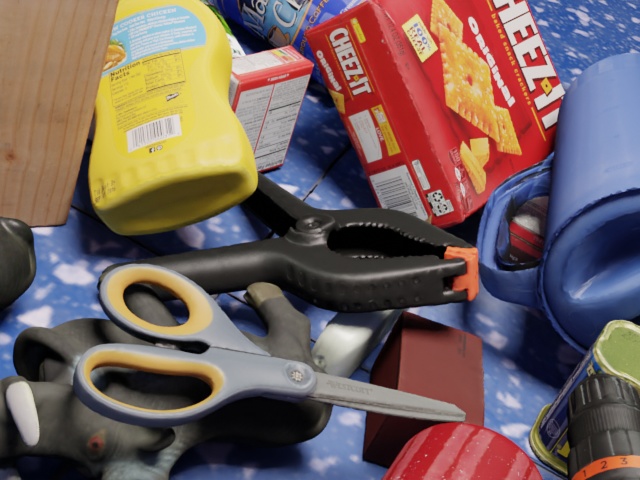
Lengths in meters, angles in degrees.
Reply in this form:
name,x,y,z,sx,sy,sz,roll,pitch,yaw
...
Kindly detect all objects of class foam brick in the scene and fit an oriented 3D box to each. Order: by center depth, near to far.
name,x,y,z,sx,sy,sz,roll,pitch,yaw
foam brick,0.059,0.089,0.606,0.053,0.051,0.078,20,36,-6

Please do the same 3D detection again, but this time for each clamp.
name,x,y,z,sx,sy,sz,roll,pitch,yaw
clamp,-0.004,0.001,0.642,0.210,0.036,0.164,5,30,20

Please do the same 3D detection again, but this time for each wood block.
name,x,y,z,sx,sy,sz,roll,pitch,yaw
wood block,-0.177,-0.112,0.604,0.090,0.206,0.091,-2,44,-30

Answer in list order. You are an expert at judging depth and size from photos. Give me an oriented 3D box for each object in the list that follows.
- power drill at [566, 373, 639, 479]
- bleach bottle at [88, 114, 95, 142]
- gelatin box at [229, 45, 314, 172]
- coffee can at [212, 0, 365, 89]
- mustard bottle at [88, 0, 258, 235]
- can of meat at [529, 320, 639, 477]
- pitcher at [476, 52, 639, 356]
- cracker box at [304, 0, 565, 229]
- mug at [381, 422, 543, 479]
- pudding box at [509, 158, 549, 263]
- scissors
name,x,y,z,sx,sy,sz,roll,pitch,yaw
power drill,0.200,0.169,0.532,0.187,0.057,0.184,32,35,-18
bleach bottle,-0.148,-0.137,0.774,0.102,0.068,0.251,-5,47,-30
gelatin box,-0.049,-0.085,0.735,0.030,0.089,0.073,40,40,26
coffee can,-0.006,-0.196,0.885,0.140,0.103,0.102,39,39,20
mustard bottle,-0.101,-0.099,0.665,0.096,0.058,0.191,-18,58,8
can of meat,0.188,0.107,0.623,0.102,0.084,0.057,32,38,12
pitcher,0.204,-0.032,0.715,0.149,0.145,0.242,31,32,-8
cracker box,0.101,-0.115,0.797,0.213,0.072,0.164,-33,102,-48
mug,0.072,0.147,0.510,0.117,0.093,0.081,31,32,11
pudding box,0.184,-0.009,0.805,0.090,0.039,0.113,32,39,11
scissors,-0.025,0.054,0.528,0.201,0.016,0.096,2,51,-30
